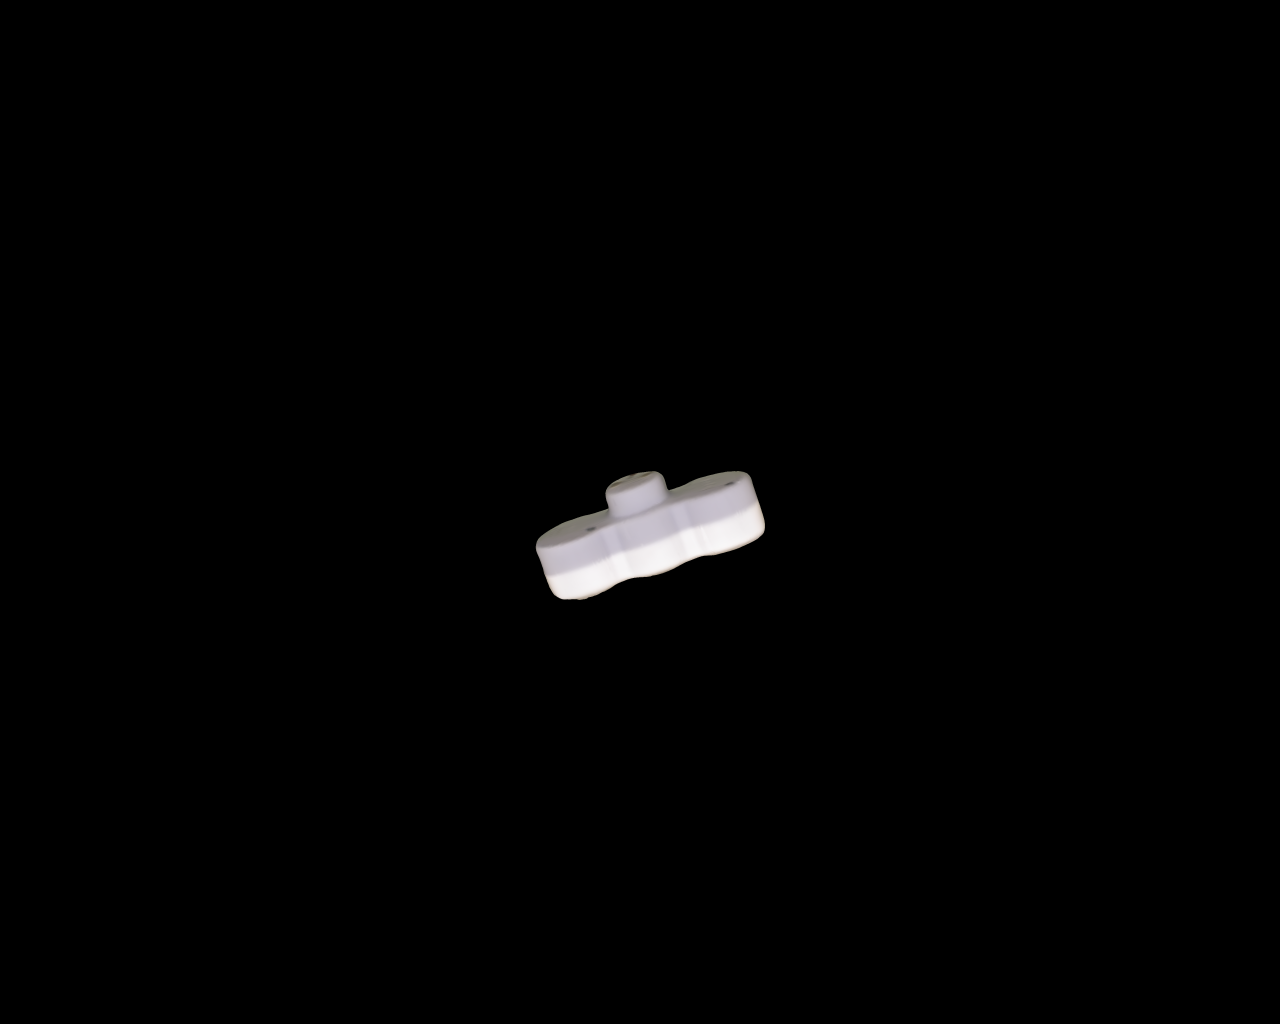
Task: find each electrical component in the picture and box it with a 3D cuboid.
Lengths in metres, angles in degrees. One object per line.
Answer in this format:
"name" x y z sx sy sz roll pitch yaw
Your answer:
"electrical component" 0.001 -0.003 0.650 0.138 0.073 0.052 -18 11 4
